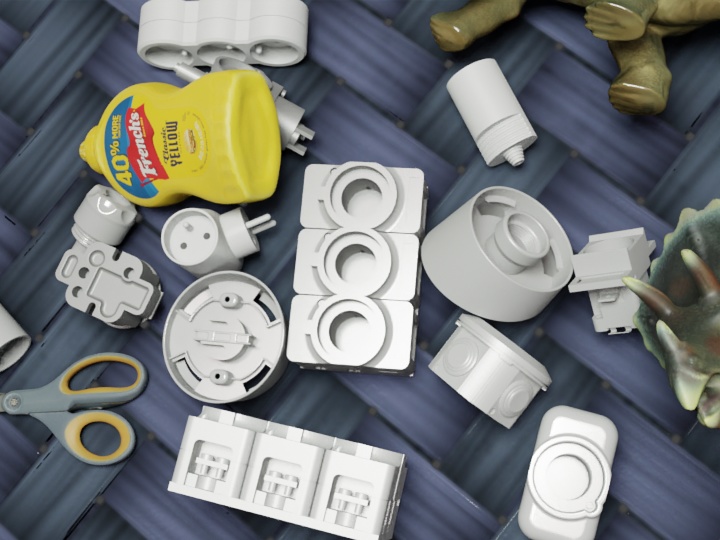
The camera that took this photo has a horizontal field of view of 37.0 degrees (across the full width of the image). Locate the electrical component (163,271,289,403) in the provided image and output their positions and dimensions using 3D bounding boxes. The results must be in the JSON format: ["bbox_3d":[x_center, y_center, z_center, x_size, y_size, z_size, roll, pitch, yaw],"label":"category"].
[{"bbox_3d":[-0.099,0.053,0.812,0.099,0.064,0.099,-2,78,8],"label":"electrical component"}]

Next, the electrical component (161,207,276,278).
[{"bbox_3d":[-0.103,-0.024,0.821,0.079,0.077,0.043,-23,76,3],"label":"electrical component"}]

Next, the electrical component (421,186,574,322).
[{"bbox_3d":[0.102,-0.010,0.780,0.099,0.064,0.099,18,50,-22],"label":"electrical component"}]

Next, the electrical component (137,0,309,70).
[{"bbox_3d":[-0.110,-0.208,0.873,0.138,0.052,0.073,0,74,8],"label":"electrical component"}]

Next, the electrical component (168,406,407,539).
[{"bbox_3d":[-0.047,0.145,0.771,0.150,0.089,0.061,12,81,11],"label":"electrical component"}]

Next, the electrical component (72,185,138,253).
[{"bbox_3d":[-0.209,-0.033,0.858,0.043,0.043,0.062,40,106,14],"label":"electrical component"}]

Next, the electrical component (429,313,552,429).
[{"bbox_3d":[0.093,0.072,0.772,0.080,0.080,0.051,37,91,14],"label":"electrical component"}]

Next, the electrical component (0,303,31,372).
[{"bbox_3d":[-0.305,0.039,0.855,0.043,0.043,0.081,-45,76,-2],"label":"electrical component"}]

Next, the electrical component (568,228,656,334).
[{"bbox_3d":[0.186,0.009,0.775,0.042,0.081,0.063,-10,105,34],"label":"electrical component"}]

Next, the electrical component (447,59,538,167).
[{"bbox_3d":[0.104,-0.116,0.828,0.043,0.043,0.081,-26,76,2],"label":"electrical component"}]

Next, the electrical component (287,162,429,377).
[{"bbox_3d":[0.000,0.000,0.809,0.089,0.061,0.150,3,79,9],"label":"electrical component"}]

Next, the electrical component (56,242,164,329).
[{"bbox_3d":[-0.188,0.015,0.836,0.078,0.057,0.058,23,83,12],"label":"electrical component"}]

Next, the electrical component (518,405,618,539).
[{"bbox_3d":[0.146,0.146,0.758,0.054,0.059,0.095,14,81,11],"label":"electrical component"}]
